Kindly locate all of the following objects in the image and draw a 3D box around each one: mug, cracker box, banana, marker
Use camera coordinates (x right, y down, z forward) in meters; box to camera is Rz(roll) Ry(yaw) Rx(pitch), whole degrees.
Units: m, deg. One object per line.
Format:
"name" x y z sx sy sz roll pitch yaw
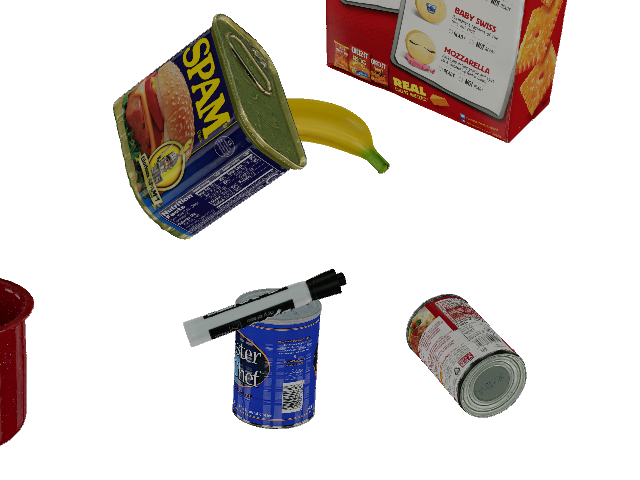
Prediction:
"mug" -0.222 0.078 0.623 0.093 0.081 0.117 12 22 20
"cracker box" 0.086 -0.193 0.730 0.164 0.214 0.072 28 51 27
"banana" -0.036 -0.094 0.927 0.197 0.069 0.037 0 -42 -18
"marker" -0.039 0.047 0.768 0.121 0.020 0.020 -19 2 -7

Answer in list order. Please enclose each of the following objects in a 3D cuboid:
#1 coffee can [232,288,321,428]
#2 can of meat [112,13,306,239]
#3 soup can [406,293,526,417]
"coffee can" -0.053 0.140 1.283 0.103 0.140 0.103 3 18 -1
"can of meat" -0.065 -0.063 0.602 0.084 0.102 0.057 -33 -38 20
"soup can" 0.128 0.100 0.943 0.068 0.068 0.102 0 26 -24
